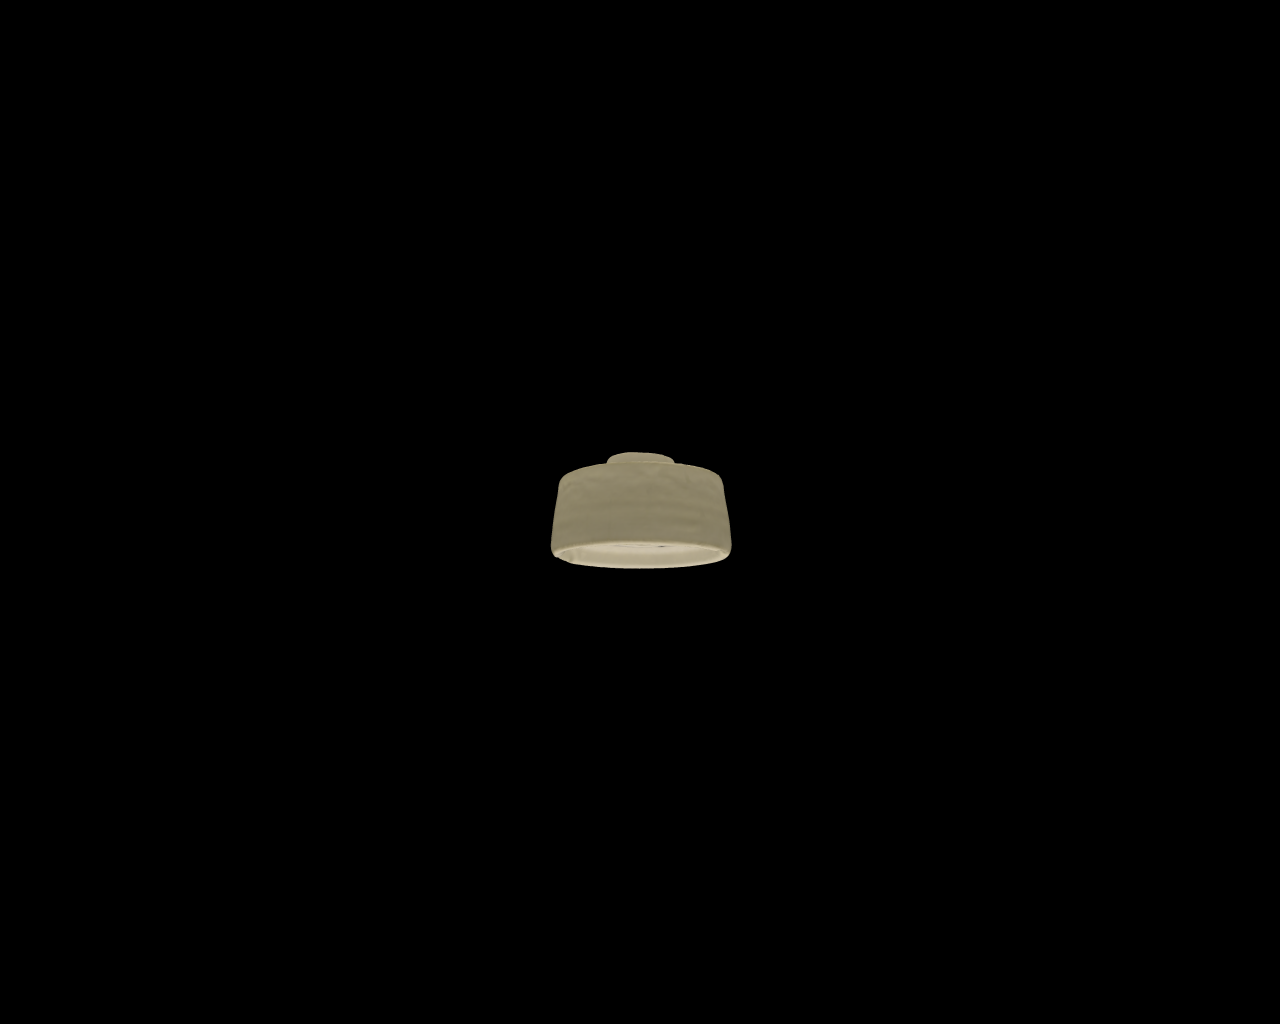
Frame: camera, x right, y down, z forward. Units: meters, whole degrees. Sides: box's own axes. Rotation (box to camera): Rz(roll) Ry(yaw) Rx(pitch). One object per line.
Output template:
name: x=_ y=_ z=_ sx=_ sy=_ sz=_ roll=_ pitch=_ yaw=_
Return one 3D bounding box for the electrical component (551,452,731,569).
electrical component: x=0.001 y=-0.003 z=0.650 sx=0.108 sy=0.060 sz=0.108 roll=0 pitch=-11 yaw=0
